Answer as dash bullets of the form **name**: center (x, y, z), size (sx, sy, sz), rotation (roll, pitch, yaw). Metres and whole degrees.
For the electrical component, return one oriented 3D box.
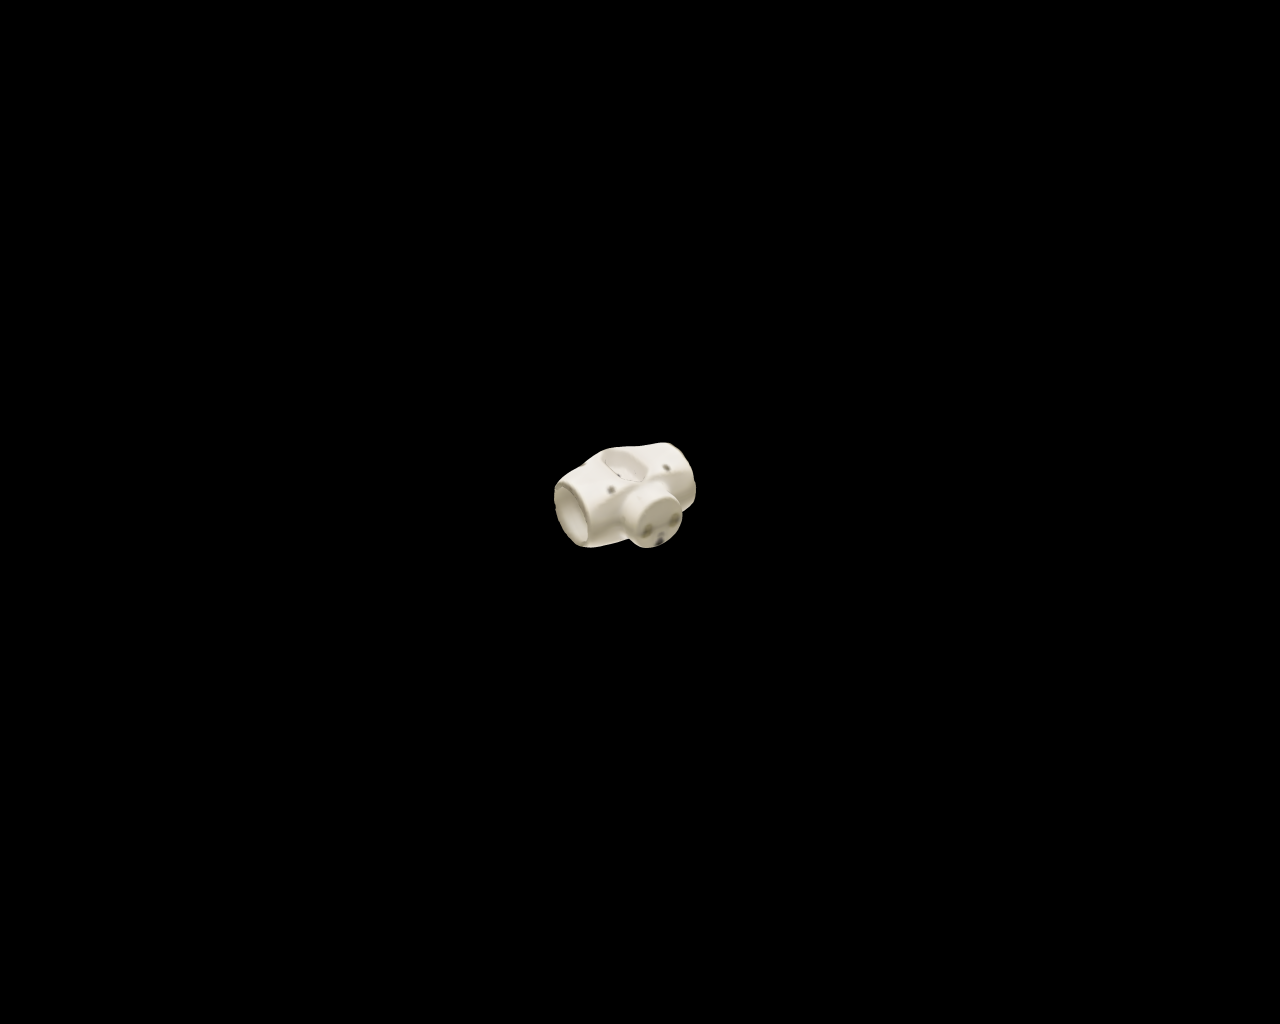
- **electrical component**: center (0.001, -0.003, 0.650), size (0.077, 0.043, 0.079), rotation (-21, 41, -26)
